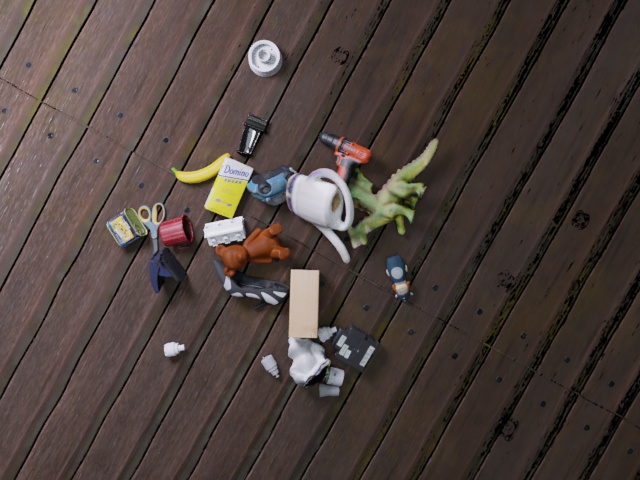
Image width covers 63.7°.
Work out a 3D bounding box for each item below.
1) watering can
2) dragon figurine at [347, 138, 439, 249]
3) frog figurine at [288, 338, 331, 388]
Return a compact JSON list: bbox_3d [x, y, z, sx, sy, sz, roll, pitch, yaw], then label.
[{"bbox_3d":[0.005,-0.080,1.595,0.226,0.339,0.106,21,46,27],"label":"watering can"},{"bbox_3d":[0.201,-0.158,1.632,0.243,0.410,0.122,19,0,7],"label":"dragon figurine"},{"bbox_3d":[-0.049,0.385,1.656,0.162,0.137,0.121,41,2,33],"label":"frog figurine"}]
